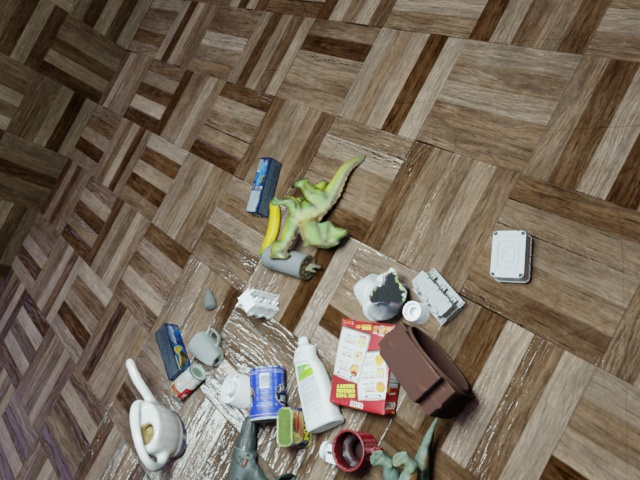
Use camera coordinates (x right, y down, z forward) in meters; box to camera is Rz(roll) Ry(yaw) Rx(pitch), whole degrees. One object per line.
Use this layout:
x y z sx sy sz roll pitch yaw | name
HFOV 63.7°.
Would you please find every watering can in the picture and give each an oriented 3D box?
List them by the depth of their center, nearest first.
-0.520 0.549 1.609 0.104 0.355 0.220 -27 -36 4 | watering can

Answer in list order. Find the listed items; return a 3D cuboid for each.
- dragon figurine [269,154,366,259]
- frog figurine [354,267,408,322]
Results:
0.005 -0.077 1.535 0.409 0.247 0.120 -32 -30 7 | dragon figurine
0.153 0.149 1.351 0.122 0.140 0.157 25 -24 -12 | frog figurine
